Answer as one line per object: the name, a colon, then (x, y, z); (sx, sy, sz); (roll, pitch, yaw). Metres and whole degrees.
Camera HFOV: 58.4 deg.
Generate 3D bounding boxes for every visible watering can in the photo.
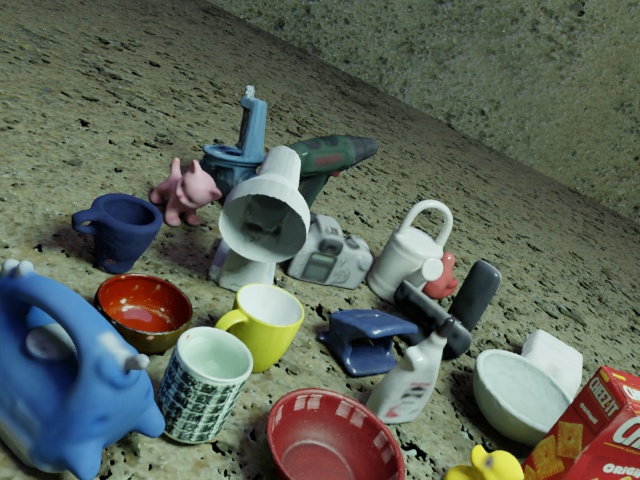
watering can: (0.172, 0.020, 1.021); (0.101, 0.194, 0.172); (5, 32, -36)

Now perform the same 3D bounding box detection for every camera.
camera: (0.009, 0.004, 1.011); (0.143, 0.101, 0.136); (13, 28, -24)

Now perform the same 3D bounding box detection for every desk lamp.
desk lamp: (-0.089, -0.023, 0.841); (0.118, 0.213, 0.203); (21, 26, -10)

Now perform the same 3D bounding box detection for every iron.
iron: (-0.259, 0.096, 0.547); (0.257, 0.141, 0.119); (35, 27, 19)

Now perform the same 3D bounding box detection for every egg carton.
egg carton: (0.395, 0.221, 0.992); (0.107, 0.069, 0.151); (32, 26, 13)

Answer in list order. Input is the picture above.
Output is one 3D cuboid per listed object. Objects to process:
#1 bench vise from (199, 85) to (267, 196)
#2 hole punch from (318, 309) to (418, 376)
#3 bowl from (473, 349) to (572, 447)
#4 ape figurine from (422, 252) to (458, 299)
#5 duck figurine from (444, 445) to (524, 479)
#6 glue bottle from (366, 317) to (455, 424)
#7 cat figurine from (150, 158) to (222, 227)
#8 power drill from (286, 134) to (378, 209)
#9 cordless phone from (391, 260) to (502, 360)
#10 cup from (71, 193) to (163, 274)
bench vise: (-0.121, -0.155, 1.051); (0.207, 0.219, 0.122); (32, 26, 14)
hole punch: (0.070, 0.133, 0.835); (0.109, 0.091, 0.100); (2, 34, -40)
bowl: (0.291, 0.244, 0.846); (0.168, 0.074, 0.167); (21, 26, -10)
ape figurine: (0.234, 0.064, 1.113); (0.077, 0.092, 0.076); (37, 28, 22)
duck figurine: (0.205, 0.290, 0.669); (0.078, 0.086, 0.104); (-4, 38, -46)
glue bottle: (0.125, 0.165, 0.731); (0.078, 0.173, 0.037); (7, 31, -34)
cat figurine: (-0.220, -0.087, 0.953); (0.067, 0.117, 0.127); (-2, 37, -44)
power drill: (-0.005, -0.106, 1.080); (0.230, 0.208, 0.075); (-6, 40, -48)
cordless phone: (0.203, 0.092, 0.925); (0.147, 0.185, 0.094); (39, 29, 26)
cup: (-0.278, -0.002, 0.766); (0.118, 0.095, 0.091); (-5, 39, -47)
